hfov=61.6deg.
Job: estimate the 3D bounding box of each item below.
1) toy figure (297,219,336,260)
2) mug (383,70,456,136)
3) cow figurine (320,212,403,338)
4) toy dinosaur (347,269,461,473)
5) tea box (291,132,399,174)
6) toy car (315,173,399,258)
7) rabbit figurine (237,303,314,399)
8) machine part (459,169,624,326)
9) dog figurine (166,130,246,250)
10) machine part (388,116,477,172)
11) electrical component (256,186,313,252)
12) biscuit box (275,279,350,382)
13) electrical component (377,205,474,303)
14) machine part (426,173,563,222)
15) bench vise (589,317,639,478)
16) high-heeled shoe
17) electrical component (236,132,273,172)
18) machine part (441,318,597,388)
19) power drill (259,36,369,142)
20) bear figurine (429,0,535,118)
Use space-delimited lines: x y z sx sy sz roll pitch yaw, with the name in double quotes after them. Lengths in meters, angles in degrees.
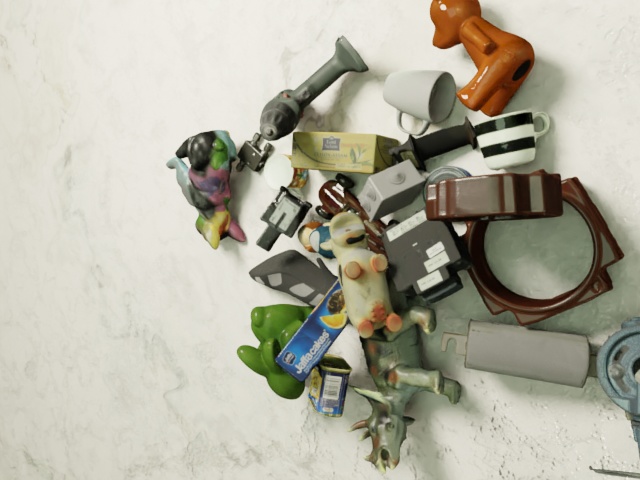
-0.001 -0.004 0.990 0.155 0.057 0.064 17 79 58 "toy figure"
0.158 -0.233 0.900 0.107 0.081 0.109 27 113 39 "mug"
0.063 0.049 0.858 0.085 0.127 0.194 -16 94 -10 "cow figurine"
0.127 0.172 0.924 0.192 0.131 0.404 -7 83 31 "toy dinosaur"
0.043 -0.154 0.959 0.170 0.098 0.068 7 98 30 "tea box"
0.071 -0.036 0.977 0.202 0.053 0.089 46 111 22 "toy car"
-0.069 0.208 1.002 0.121 0.159 0.170 -24 62 23 "rabbit figurine"
0.321 0.012 0.806 0.201 0.087 0.201 -32 77 31 "machine part"
-0.217 -0.094 1.113 0.191 0.108 0.219 -31 81 46 "dog figurine"
0.190 -0.153 0.889 0.139 0.084 0.039 -19 54 23 "machine part"
-0.073 -0.035 1.006 0.075 0.048 0.119 30 95 -2 "electrical component"
0.007 0.144 0.919 0.059 0.063 0.202 38 79 0 "biscuit box"
0.162 0.025 0.820 0.115 0.058 0.134 -32 61 28 "electrical component"
0.229 -0.054 0.713 0.180 0.179 0.056 -3 89 32 "machine part"
0.418 0.203 0.680 0.129 0.240 0.223 5 79 32 "bench vise"
-0.032 0.098 1.054 0.249 0.086 0.145 -8 119 48 "high-heeled shoe"
-0.138 -0.172 1.113 0.063 0.021 0.094 45 114 21 "electrical component"
0.307 0.168 0.809 0.243 0.079 0.079 7 97 18 "machine part"
-0.015 -0.257 0.939 0.086 0.232 0.207 43 103 -14 "power drill"
0.225 -0.298 0.827 0.196 0.120 0.132 46 118 22 "bear figurine"
